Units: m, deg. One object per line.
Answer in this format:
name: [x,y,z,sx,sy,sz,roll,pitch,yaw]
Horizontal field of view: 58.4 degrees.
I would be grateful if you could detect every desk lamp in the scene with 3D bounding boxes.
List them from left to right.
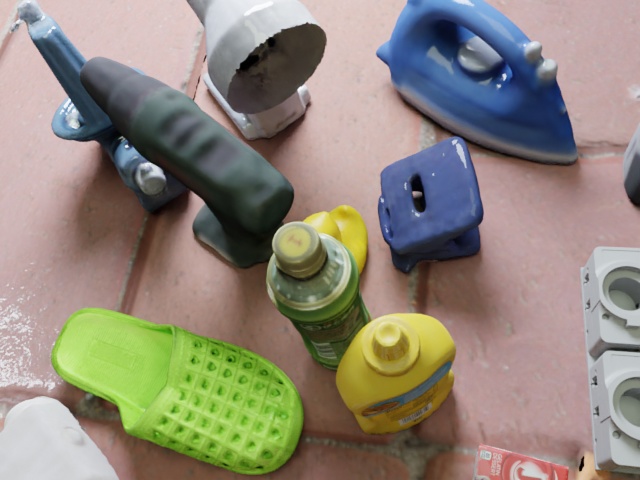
desk lamp: [-0.081,-0.205,0.626,0.118,0.214,0.202,-35,62,-8]

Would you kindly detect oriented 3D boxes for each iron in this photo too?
iron: [0.178,-0.193,0.611,0.119,0.142,0.257,-43,64,-11]

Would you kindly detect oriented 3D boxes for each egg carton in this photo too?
egg carton: [-0.253,0.222,0.525,0.150,0.069,0.107,36,75,24]

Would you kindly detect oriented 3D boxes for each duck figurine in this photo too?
duck figurine: [0.005,0.002,0.577,0.077,0.086,0.105,24,70,21]

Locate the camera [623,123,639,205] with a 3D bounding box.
camera: [0.367,-0.052,0.527,0.143,0.101,0.137,10,66,15]

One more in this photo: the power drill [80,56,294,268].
power drill: [-0.115,-0.062,0.563,0.229,0.209,0.076,33,74,24]

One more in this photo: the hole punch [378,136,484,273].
hole punch: [0.108,-0.036,0.574,0.101,0.091,0.108,-9,62,6]

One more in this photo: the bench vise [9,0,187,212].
bench vise: [-0.224,-0.146,0.620,0.206,0.220,0.121,32,73,23]
